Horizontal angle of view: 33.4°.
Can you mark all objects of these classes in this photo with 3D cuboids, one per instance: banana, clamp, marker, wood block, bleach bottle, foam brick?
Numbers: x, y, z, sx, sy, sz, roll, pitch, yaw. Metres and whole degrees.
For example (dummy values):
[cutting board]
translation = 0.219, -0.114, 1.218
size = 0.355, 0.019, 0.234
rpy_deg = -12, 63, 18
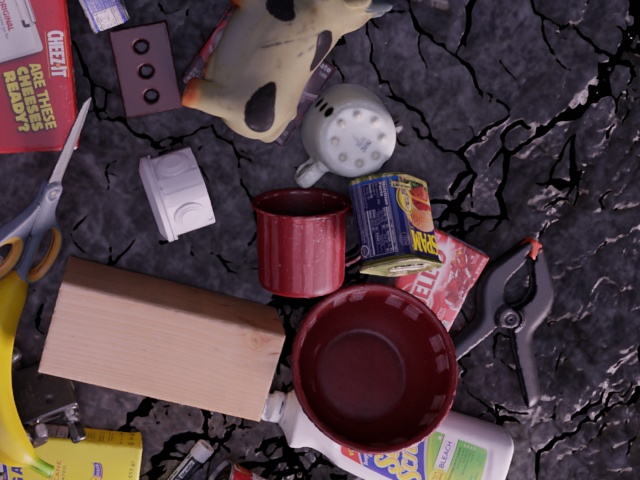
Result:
[banana]
translation = -0.284, 0.118, 0.957
size = 0.037, 0.069, 0.198
rpy_deg = -20, 71, 30
[clamp]
translation = 0.194, 0.084, 1.068
size = 0.120, 0.039, 0.171
rpy_deg = 25, 99, -14
[marker]
translation = -0.152, 0.251, 1.072
size = 0.020, 0.020, 0.121
rpy_deg = 39, 96, -15
[wood block]
translation = -0.147, 0.091, 0.996
size = 0.206, 0.090, 0.091
rpy_deg = 14, 102, -12
[bleach bottle]
translation = 0.060, 0.204, 1.069
size = 0.250, 0.068, 0.102
rpy_deg = 16, 99, -9
[foam brick]
translation = -0.155, -0.153, 0.953
size = 0.053, 0.051, 0.078
rpy_deg = -12, 106, -5

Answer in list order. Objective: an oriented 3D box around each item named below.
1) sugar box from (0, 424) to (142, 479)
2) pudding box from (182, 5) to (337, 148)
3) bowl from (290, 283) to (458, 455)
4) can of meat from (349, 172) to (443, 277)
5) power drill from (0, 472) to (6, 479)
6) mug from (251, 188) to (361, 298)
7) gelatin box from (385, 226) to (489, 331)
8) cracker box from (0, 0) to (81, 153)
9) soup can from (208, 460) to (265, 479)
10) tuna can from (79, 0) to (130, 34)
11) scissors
[sugar box]
translation = -0.265, 0.227, 1.037
size = 0.176, 0.048, 0.093
rpy_deg = 6, 100, -11
[pudding box]
translation = -0.056, -0.152, 0.973
size = 0.113, 0.039, 0.090
rpy_deg = 33, 97, -15
[bowl]
translation = 0.046, 0.125, 1.014
size = 0.162, 0.055, 0.162
rpy_deg = 3, 74, -12
[can of meat]
translation = 0.069, -0.014, 0.981
size = 0.058, 0.102, 0.084
rpy_deg = -13, 80, 23
[power drill]
translation = -0.381, 0.172, 0.964
size = 0.185, 0.057, 0.187
rpy_deg = -28, 86, 17
[mug]
translation = -0.007, 0.001, 0.997
size = 0.117, 0.093, 0.081
rpy_deg = -8, 111, -23
[gelatin box]
translation = 0.112, 0.037, 1.049
size = 0.073, 0.030, 0.089
rpy_deg = 27, 98, -13
[cracker box]
translation = -0.322, -0.156, 0.919
size = 0.213, 0.072, 0.164
rpy_deg = -4, 106, -8
[soup can]
translation = -0.065, 0.273, 1.066
size = 0.102, 0.068, 0.068
rpy_deg = 33, 98, -15
[tuna can]
translation = -0.193, -0.223, 0.912
size = 0.033, 0.086, 0.086
rpy_deg = -21, 106, -4
[scissors]
translation = -0.250, -0.032, 0.919
size = 0.096, 0.016, 0.202
rpy_deg = -25, 147, -41
